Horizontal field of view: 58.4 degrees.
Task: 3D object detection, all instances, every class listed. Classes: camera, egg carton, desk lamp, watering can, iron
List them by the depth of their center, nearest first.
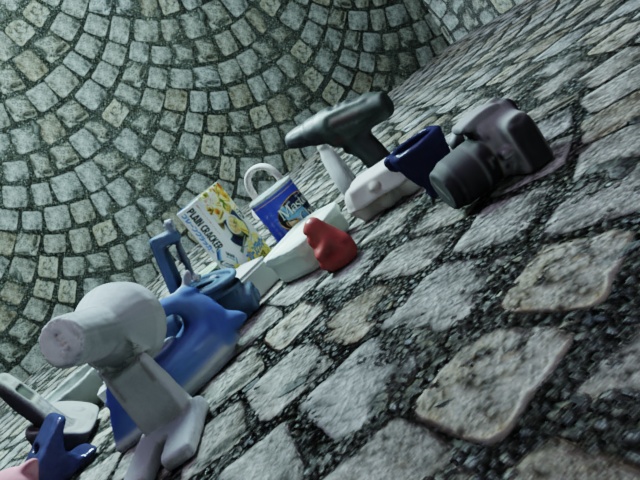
[{"bbox_3d":[-0.238,0.161,0.708,0.118,0.214,0.203,-37,12,3],"label":"desk lamp"},{"bbox_3d":[0.202,-0.112,0.749,0.137,0.101,0.143,-38,12,-2],"label":"camera"},{"bbox_3d":[-0.239,0.170,0.854,0.259,0.141,0.118,-44,13,-28],"label":"iron"},{"bbox_3d":[0.114,-0.099,1.034,0.150,0.069,0.107,-32,13,25],"label":"egg carton"},{"bbox_3d":[-0.096,-0.085,1.293,0.101,0.194,0.173,-36,12,7],"label":"watering can"}]

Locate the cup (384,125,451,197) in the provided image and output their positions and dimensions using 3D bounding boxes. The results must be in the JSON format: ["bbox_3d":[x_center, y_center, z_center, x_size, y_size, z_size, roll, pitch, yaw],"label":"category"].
[{"bbox_3d":[0.158,-0.110,0.884,0.117,0.095,0.092,-23,18,50],"label":"cup"}]

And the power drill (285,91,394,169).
[{"bbox_3d":[0.068,-0.178,1.134,0.229,0.208,0.076,-31,14,29],"label":"power drill"}]

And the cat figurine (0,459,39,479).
[{"bbox_3d":[-0.396,0.339,0.723,0.127,0.118,0.067,-35,12,12],"label":"cat figurine"}]

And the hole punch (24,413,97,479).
[{"bbox_3d":[-0.416,0.330,0.883,0.108,0.091,0.101,-22,19,51],"label":"hole punch"}]

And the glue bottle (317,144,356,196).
[{"bbox_3d":[0.035,-0.166,1.273,0.037,0.173,0.078,-33,13,20],"label":"glue bottle"}]

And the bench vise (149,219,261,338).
[{"bbox_3d":[-0.239,0.088,0.981,0.207,0.220,0.121,-39,12,-9],"label":"bench vise"}]

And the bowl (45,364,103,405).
[{"bbox_3d":[-0.502,0.327,1.191,0.167,0.075,0.167,-35,12,9],"label":"bowl"}]

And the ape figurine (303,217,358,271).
[{"bbox_3d":[0.008,0.003,0.896,0.076,0.092,0.078,-28,15,37],"label":"ape figurine"}]

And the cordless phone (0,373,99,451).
[{"bbox_3d":[-0.483,0.289,1.006,0.094,0.185,0.147,-39,12,-10],"label":"cordless phone"}]
